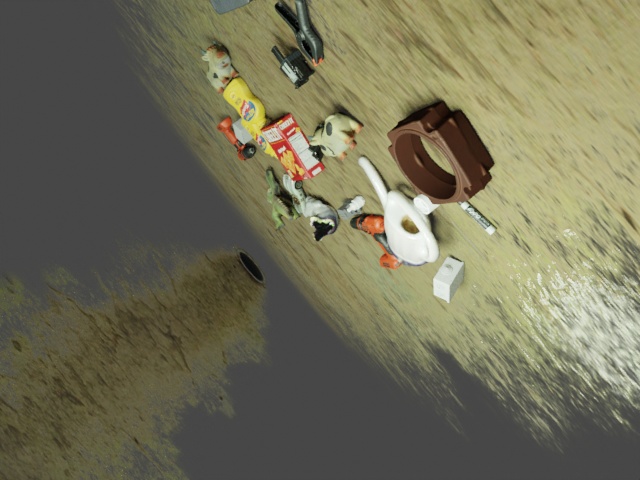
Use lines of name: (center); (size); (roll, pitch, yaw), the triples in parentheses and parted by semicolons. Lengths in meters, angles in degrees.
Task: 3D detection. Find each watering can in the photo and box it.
watering can: (0.211, -0.063, 1.388); (0.354, 0.104, 0.219); (56, 169, 33)

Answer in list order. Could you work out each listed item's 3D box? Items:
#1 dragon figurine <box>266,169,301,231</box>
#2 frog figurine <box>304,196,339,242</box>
dragon figurine: (-0.172, -0.171, 2.073); (0.243, 0.123, 0.408); (65, 170, 1)
frog figurine: (0.006, -0.094, 1.874); (0.135, 0.122, 0.163); (54, -160, -37)
